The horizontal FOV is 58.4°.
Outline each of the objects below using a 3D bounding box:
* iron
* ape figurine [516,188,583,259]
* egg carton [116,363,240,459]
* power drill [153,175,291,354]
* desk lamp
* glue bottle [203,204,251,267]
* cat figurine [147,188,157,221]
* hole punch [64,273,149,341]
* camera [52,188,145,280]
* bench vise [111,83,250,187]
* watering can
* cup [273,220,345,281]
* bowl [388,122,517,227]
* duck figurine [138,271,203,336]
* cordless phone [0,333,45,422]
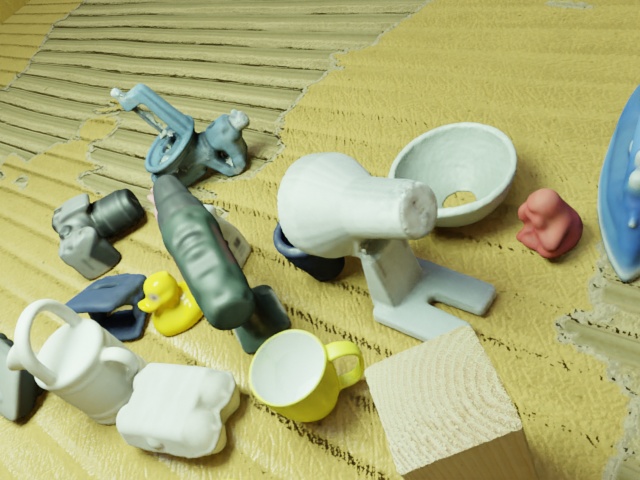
[{"bbox_3d":[0.367,-0.095,0.630,0.118,0.142,0.258,11,57,34],"label":"iron"},{"bbox_3d":[0.260,-0.025,0.659,0.076,0.092,0.078,-8,49,22],"label":"ape figurine"},{"bbox_3d":[-0.173,0.206,0.697,0.150,0.070,0.107,-3,51,26],"label":"egg carton"},{"bbox_3d":[-0.123,0.043,0.715,0.075,0.209,0.229,-34,44,-4],"label":"power drill"},{"bbox_3d":[0.074,0.003,0.645,0.202,0.214,0.118,19,63,38],"label":"desk lamp"},{"bbox_3d":[-0.161,-0.013,0.811,0.037,0.174,0.078,8,56,33],"label":"glue bottle"},{"bbox_3d":[-0.235,-0.044,0.916,0.067,0.118,0.127,-40,45,-9],"label":"cat figurine"},{"bbox_3d":[-0.316,0.090,0.859,0.108,0.091,0.101,-7,49,22],"label":"hole punch"},{"bbox_3d":[-0.382,-0.030,0.992,0.137,0.101,0.143,-30,44,1],"label":"camera"},{"bbox_3d":[-0.234,-0.196,0.976,0.207,0.220,0.121,-31,44,0],"label":"bench vise"},{"bbox_3d":[-0.317,0.153,0.729,0.172,0.195,0.100,-24,45,7],"label":"watering can"},{"bbox_3d":[0.007,0.003,0.765,0.118,0.095,0.091,-32,44,-1],"label":"cup"},{"bbox_3d":[0.179,-0.074,0.758,0.167,0.075,0.167,-14,47,16],"label":"bowl"},{"bbox_3d":[-0.211,0.077,0.819,0.105,0.086,0.077,-42,45,-12],"label":"duck figurine"},{"bbox_3d":[-0.485,0.167,0.811,0.147,0.186,0.094,13,59,35],"label":"cordless phone"}]
